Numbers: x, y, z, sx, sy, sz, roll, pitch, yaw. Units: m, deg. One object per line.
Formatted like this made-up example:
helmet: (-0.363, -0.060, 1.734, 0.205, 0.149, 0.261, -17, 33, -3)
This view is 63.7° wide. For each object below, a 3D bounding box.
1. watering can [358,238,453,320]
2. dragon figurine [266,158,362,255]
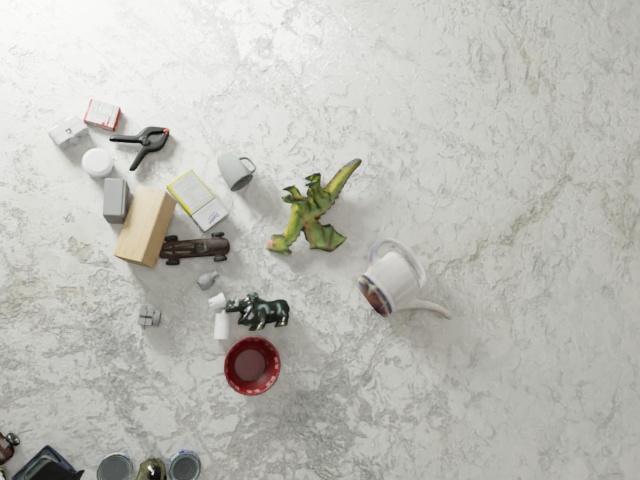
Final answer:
watering can: (0.260, 0.162, 1.632, 0.227, 0.103, 0.348, -36, 89, -20)
dragon figurine: (0.005, -0.082, 1.632, 0.413, 0.122, 0.240, -26, 104, -19)
